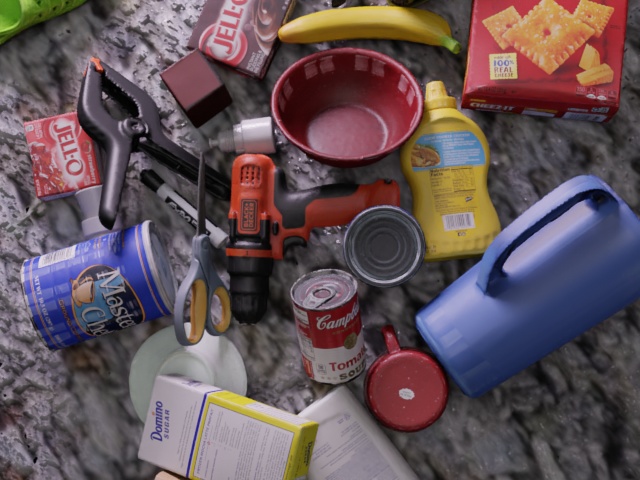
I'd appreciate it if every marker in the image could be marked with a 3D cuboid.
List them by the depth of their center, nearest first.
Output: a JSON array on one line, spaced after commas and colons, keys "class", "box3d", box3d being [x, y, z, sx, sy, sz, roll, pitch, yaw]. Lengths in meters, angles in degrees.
[{"class": "marker", "box3d": [-0.151, -0.036, 1.173, 0.121, 0.020, 0.020, 41, 87, 7]}]

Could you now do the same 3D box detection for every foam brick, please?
[{"class": "foam brick", "box3d": [-0.133, -0.164, 1.158, 0.053, 0.078, 0.051, -36, 83, -3]}]

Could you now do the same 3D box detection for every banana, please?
[{"class": "banana", "box3d": [0.056, -0.232, 1.162, 0.198, 0.069, 0.037, 3, 116, 8]}]

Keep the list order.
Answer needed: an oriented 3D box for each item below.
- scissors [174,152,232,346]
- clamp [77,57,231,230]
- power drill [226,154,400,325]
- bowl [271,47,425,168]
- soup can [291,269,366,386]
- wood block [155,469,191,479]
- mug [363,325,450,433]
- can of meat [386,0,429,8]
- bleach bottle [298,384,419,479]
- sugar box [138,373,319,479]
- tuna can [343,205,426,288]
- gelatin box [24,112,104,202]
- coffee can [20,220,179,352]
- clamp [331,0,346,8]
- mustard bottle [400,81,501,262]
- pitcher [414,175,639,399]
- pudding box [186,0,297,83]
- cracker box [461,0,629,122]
[{"class": "scissors", "box3d": [-0.116, 0.017, 1.138, 0.016, 0.096, 0.202, 1, 74, 31]}, {"class": "clamp", "box3d": [-0.208, -0.105, 1.143, 0.164, 0.036, 0.210, -25, 73, -43]}, {"class": "power drill", "box3d": [-0.008, 0.001, 1.141, 0.187, 0.057, 0.184, 1, 91, 2]}, {"class": "bowl", "box3d": [0.029, -0.130, 1.137, 0.162, 0.055, 0.162, 0, 55, 0]}, {"class": "soup can", "box3d": [0.010, 0.091, 1.100, 0.068, 0.068, 0.102, -7, 123, 2]}, {"class": "wood block", "box3d": [-0.084, 0.317, 1.096, 0.206, 0.090, 0.091, 21, 85, 5]}, {"class": "mug", "box3d": [0.087, 0.145, 1.108, 0.093, 0.081, 0.117, -15, 83, 2]}, {"class": "can of meat", "box3d": [0.115, -0.300, 1.155, 0.102, 0.084, 0.057, -22, 83, 0]}, {"class": "bleach bottle", "box3d": [0.061, 0.277, 1.106, 0.102, 0.068, 0.251, -36, 85, -1]}, {"class": "sugar box", "box3d": [-0.095, 0.204, 1.084, 0.176, 0.048, 0.093, 16, 95, 27]}, {"class": "tuna can", "box3d": [0.066, 0.006, 1.091, 0.086, 0.033, 0.086, 0, 92, 4]}, {"class": "gelatin box", "box3d": [-0.282, -0.094, 1.182, 0.073, 0.030, 0.089, -12, 83, 2]}, {"class": "coffee can", "box3d": [-0.230, 0.049, 1.127, 0.140, 0.103, 0.103, -18, 83, 1]}, {"class": "clamp", "box3d": [0.026, -0.342, 1.187, 0.171, 0.039, 0.120, -44, 85, -2]}, {"class": "mustard bottle", "box3d": [0.135, -0.075, 1.141, 0.096, 0.058, 0.191, -6, 83, -5]}, {"class": "pitcher", "box3d": [0.216, 0.047, 1.082, 0.243, 0.145, 0.149, -35, 91, 3]}, {"class": "pudding box", "box3d": [-0.084, -0.243, 1.182, 0.090, 0.039, 0.113, 23, 85, 6]}, {"class": "cracker box", "box3d": [0.244, -0.243, 1.147, 0.164, 0.072, 0.214, 6, 83, 4]}]
